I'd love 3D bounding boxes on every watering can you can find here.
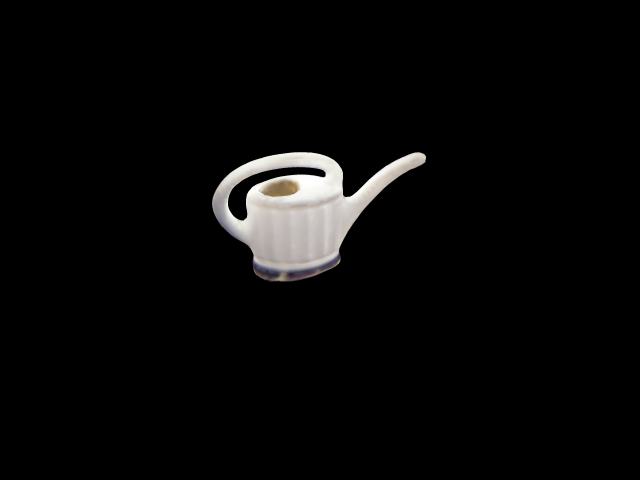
[{"bbox_3d":[0.003,-0.043,0.850,0.348,0.219,0.106,-6,33,-9],"label":"watering can"}]
